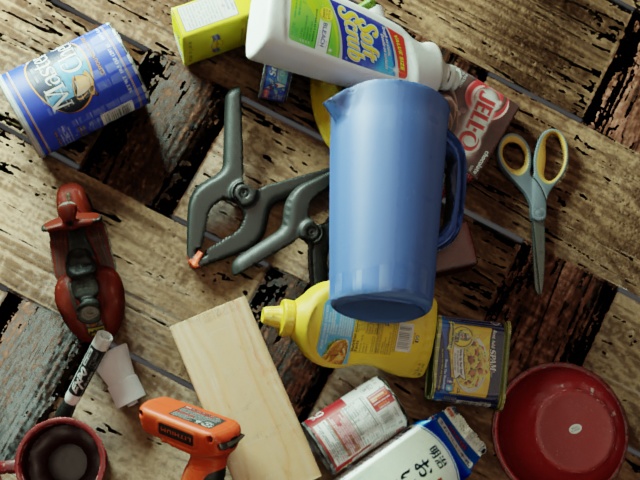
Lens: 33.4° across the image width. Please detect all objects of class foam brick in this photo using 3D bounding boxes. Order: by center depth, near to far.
[{"bbox_3d":[0.134,0.015,1.228,0.078,0.053,0.051,-12,80,-9],"label":"foam brick"}]

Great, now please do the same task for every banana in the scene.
[{"bbox_3d":[0.019,-0.191,1.256,0.070,0.037,0.198,4,85,38],"label":"banana"}]

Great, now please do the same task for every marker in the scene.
[{"bbox_3d":[-0.257,0.150,1.155,0.020,0.020,0.121,31,110,1],"label":"marker"}]

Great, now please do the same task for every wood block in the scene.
[{"bbox_3d":[-0.082,0.176,1.157,0.090,0.091,0.206,-23,82,-8],"label":"wood block"}]

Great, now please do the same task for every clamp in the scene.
[{"bbox_3d":[-0.008,0.001,1.215,0.120,0.039,0.171,39,83,-19],"label":"clamp"},{"bbox_3d":[-0.078,-0.051,1.230,0.164,0.036,0.210,29,80,-6],"label":"clamp"}]

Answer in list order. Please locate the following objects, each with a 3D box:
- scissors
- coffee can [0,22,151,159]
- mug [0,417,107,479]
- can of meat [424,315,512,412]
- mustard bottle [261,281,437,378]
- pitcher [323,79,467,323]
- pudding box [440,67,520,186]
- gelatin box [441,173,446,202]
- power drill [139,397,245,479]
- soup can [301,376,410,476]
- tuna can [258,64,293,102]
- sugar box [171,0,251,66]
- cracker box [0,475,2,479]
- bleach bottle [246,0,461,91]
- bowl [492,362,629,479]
[{"bbox_3d":[0.242,-0.043,1.267,0.096,0.016,0.201,17,77,0],"label":"scissors"},{"bbox_3d":[-0.277,-0.168,1.201,0.140,0.103,0.103,-29,83,-10],"label":"coffee can"},{"bbox_3d":[-0.282,0.238,1.131,0.117,0.081,0.093,-6,79,-7],"label":"mug"},{"bbox_3d":[0.166,0.138,1.204,0.084,0.057,0.102,7,78,-2],"label":"can of meat"},{"bbox_3d":[0.030,0.095,1.182,0.191,0.058,0.096,8,98,-13],"label":"mustard bottle"},{"bbox_3d":[0.079,-0.037,1.145,0.149,0.145,0.243,0,70,11],"label":"pitcher"},{"bbox_3d":[0.171,-0.135,1.267,0.090,0.039,0.113,32,77,2],"label":"pudding box"},{"bbox_3d":[0.100,-0.059,1.251,0.089,0.030,0.073,26,76,1],"label":"gelatin box"},{"bbox_3d":[-0.159,0.262,1.103,0.185,0.057,0.188,14,102,21],"label":"power drill"},{"bbox_3d":[0.039,0.203,1.174,0.102,0.068,0.068,-31,83,-11],"label":"soup can"},{"bbox_3d":[-0.048,-0.204,1.238,0.033,0.086,0.086,11,78,-5],"label":"tuna can"},{"bbox_3d":[-0.083,-0.263,1.242,0.176,0.093,0.048,-19,82,-8],"label":"sugar box"},{"bbox_3d":[-0.384,0.194,1.089,0.072,0.164,0.214,-15,80,-6],"label":"cracker box"},{"bbox_3d":[0.045,-0.219,1.199,0.250,0.068,0.102,12,74,-23],"label":"bleach bottle"},{"bbox_3d":[0.278,0.216,1.200,0.162,0.055,0.162,1,78,-5],"label":"bowl"}]
